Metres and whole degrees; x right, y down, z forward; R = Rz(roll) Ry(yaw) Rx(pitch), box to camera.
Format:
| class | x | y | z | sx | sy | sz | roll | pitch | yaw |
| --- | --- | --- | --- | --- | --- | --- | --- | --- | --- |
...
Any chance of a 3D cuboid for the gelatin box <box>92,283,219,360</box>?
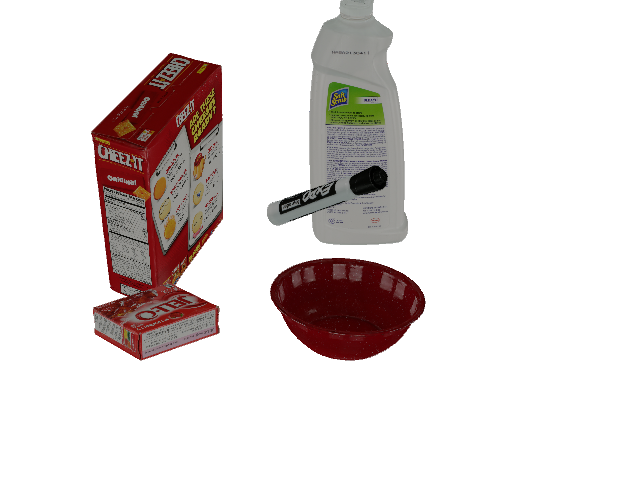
| class | x | y | z | sx | sy | sz | roll | pitch | yaw |
| --- | --- | --- | --- | --- | --- | --- | --- | --- | --- |
| gelatin box | -0.146 | 0.071 | 0.955 | 0.089 | 0.030 | 0.073 | -18 | 27 | -40 |

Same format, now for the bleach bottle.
| class | x | y | z | sx | sy | sz | roll | pitch | yaw |
| --- | --- | --- | --- | --- | --- | --- | --- | --- | --- |
| bleach bottle | 0.040 | -0.118 | 1.041 | 0.102 | 0.251 | 0.068 | -2 | 31 | -4 |

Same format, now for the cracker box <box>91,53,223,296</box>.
| class | x | y | z | sx | sy | sz | roll | pitch | yaw |
| --- | --- | --- | --- | --- | --- | --- | --- | --- | --- |
| cracker box | -0.167 | -0.064 | 1.131 | 0.072 | 0.214 | 0.164 | 16 | 43 | 15 |

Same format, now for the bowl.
| class | x | y | z | sx | sy | sz | roll | pitch | yaw |
| --- | --- | --- | --- | --- | --- | --- | --- | --- | --- |
| bowl | 0.027 | 0.078 | 1.119 | 0.162 | 0.055 | 0.162 | 3 | 27 | -2 |

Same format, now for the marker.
| class | x | y | z | sx | sy | sz | roll | pitch | yaw |
| --- | --- | --- | --- | --- | --- | --- | --- | --- | --- |
| marker | 0.005 | -0.034 | 0.813 | 0.020 | 0.020 | 0.121 | 0 | -12 | -44 |
